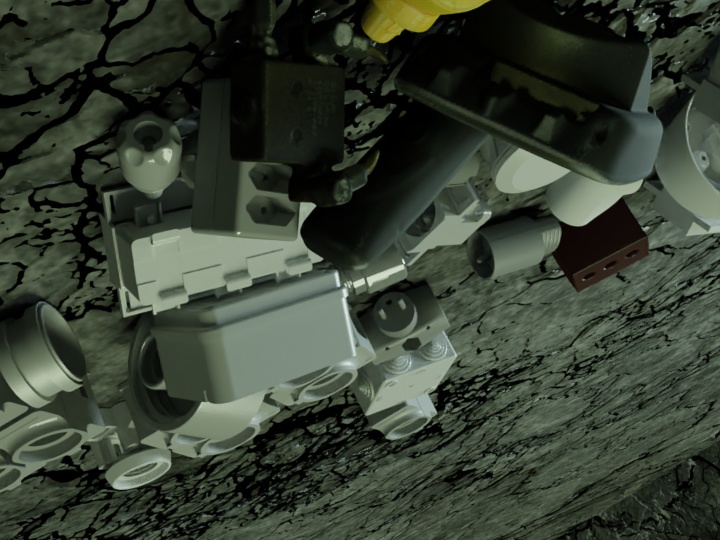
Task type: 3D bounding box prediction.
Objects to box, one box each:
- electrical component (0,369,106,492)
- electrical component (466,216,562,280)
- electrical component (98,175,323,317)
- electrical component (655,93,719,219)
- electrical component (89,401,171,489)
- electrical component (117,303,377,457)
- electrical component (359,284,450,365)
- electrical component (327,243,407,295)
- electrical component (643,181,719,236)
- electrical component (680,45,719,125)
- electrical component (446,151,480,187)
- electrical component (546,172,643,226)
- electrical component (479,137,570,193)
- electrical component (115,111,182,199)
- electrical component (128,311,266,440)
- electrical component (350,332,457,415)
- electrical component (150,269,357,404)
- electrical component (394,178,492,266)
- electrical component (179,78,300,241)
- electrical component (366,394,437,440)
[{"bbox_3d":[-0.270,0.101,0.734,0.105,0.060,0.186,-30,157,9],"label":"electrical component"},{"bbox_3d":[0.137,-0.023,0.918,0.081,0.043,0.043,-16,155,-23],"label":"electrical component"},{"bbox_3d":[-0.087,-0.019,0.652,0.121,0.063,0.078,-15,114,-25],"label":"electrical component"},{"bbox_3d":[0.290,-0.093,0.867,0.099,0.099,0.064,-14,160,-27],"label":"electrical component"},{"bbox_3d":[-0.195,0.150,0.919,0.058,0.057,0.078,-36,155,22],"label":"electrical component"},{"bbox_3d":[-0.089,0.088,0.896,0.186,0.060,0.105,-30,157,8],"label":"electrical component"},{"bbox_3d":[0.034,0.043,0.949,0.077,0.043,0.079,-27,157,2],"label":"electrical component"},{"bbox_3d":[0.000,0.000,0.828,0.078,0.040,0.040,-23,157,-7],"label":"electrical component"},{"bbox_3d":[0.332,-0.073,0.989,0.121,0.079,0.063,-6,128,-39],"label":"electrical component"},{"bbox_3d":[0.319,-0.147,0.819,0.121,0.078,0.063,-12,131,-30],"label":"electrical component"},{"bbox_3d":[0.055,-0.074,0.733,0.046,0.040,0.040,-7,151,-49],"label":"electrical component"},{"bbox_3d":[0.201,-0.077,0.869,0.079,0.044,0.077,-11,152,-32],"label":"electrical component"},{"bbox_3d":[0.120,-0.093,0.743,0.080,0.051,0.080,-22,157,-10],"label":"electrical component"},{"bbox_3d":[-0.115,-0.059,0.593,0.035,0.035,0.061,-19,159,-16],"label":"electrical component"},{"bbox_3d":[-0.121,0.065,0.761,0.060,0.108,0.108,10,138,-46],"label":"electrical component"},{"bbox_3d":[0.040,0.096,1.063,0.100,0.048,0.099,-17,155,-23],"label":"electrical component"},{"bbox_3d":[-0.068,0.039,0.689,0.113,0.057,0.078,-17,-170,-38],"label":"electrical component"},{"bbox_3d":[0.059,-0.044,0.797,0.064,0.042,0.081,-6,150,-47],"label":"electrical component"},{"bbox_3d":[-0.074,-0.060,0.595,0.076,0.083,0.047,5,180,40],"label":"electrical component"},{"bbox_3d":[0.041,0.145,1.155,0.050,0.055,0.089,-33,156,14],"label":"electrical component"}]
